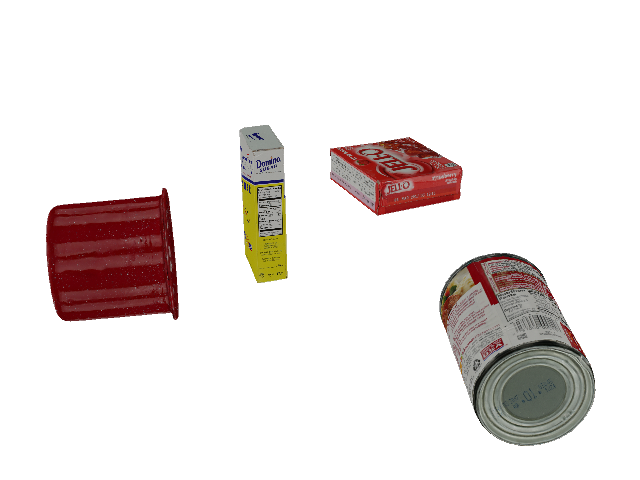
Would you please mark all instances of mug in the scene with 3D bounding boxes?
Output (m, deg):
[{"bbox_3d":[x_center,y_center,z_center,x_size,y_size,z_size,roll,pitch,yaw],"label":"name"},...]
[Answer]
[{"bbox_3d":[-0.145,0.009,0.755,0.081,0.093,0.117,-5,18,-5],"label":"mug"}]

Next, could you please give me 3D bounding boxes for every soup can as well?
[{"bbox_3d":[0.110,0.060,0.609,0.068,0.068,0.102,0,27,-5],"label":"soup can"}]

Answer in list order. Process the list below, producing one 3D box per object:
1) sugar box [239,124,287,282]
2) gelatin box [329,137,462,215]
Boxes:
[{"bbox_3d":[-0.072,-0.046,1.328,0.048,0.176,0.093,-9,25,-12],"label":"sugar box"},{"bbox_3d":[0.058,-0.053,0.836,0.073,0.030,0.089,-10,25,-21],"label":"gelatin box"}]
